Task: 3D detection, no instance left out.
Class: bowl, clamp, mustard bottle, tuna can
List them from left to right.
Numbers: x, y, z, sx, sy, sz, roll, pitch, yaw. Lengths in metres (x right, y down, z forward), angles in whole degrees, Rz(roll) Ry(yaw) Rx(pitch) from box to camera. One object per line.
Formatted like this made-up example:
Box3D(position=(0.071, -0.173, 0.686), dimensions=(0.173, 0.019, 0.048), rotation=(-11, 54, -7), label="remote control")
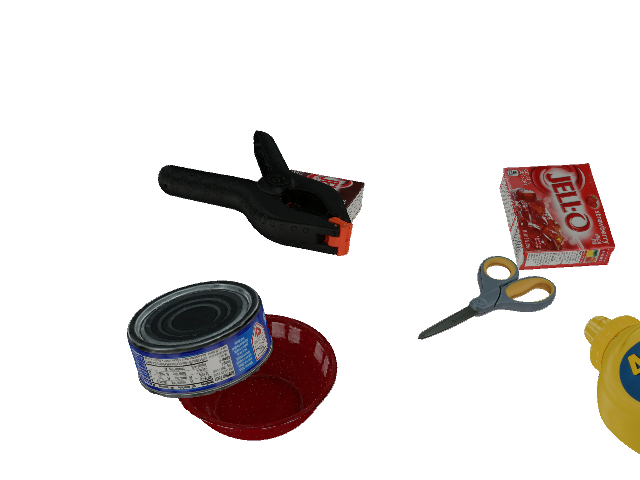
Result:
Box3D(position=(-0.074, 0.058, 0.654), dimensions=(0.086, 0.034, 0.086), rotation=(-11, 24, 5), label="tuna can")
Box3D(position=(-0.063, 0.145, 1.055), dimensions=(0.162, 0.055, 0.162), rotation=(-2, 37, 2), label="bowl")
Box3D(position=(-0.048, -0.035, 0.868), dimensions=(0.120, 0.039, 0.172), rotation=(-24, 41, -28), label="clamp")
Box3D(position=(0.218, 0.096, 0.615), dimensions=(0.096, 0.058, 0.192), rotation=(-19, 31, -18), label="mustard bottle")

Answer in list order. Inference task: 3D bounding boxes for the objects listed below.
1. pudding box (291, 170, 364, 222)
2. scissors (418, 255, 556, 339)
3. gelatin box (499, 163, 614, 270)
Box3D(position=(-0.006, -0.041, 1.198), dimensions=(0.090, 0.039, 0.113), rotation=(10, 24, 11), label="pudding box")
Box3D(position=(0.165, 0.058, 1.151), dimensions=(0.201, 0.016, 0.096), rotation=(-9, 40, -29), label="scissors")
Box3D(position=(0.189, -0.021, 0.861), dimensions=(0.073, 0.089, 0.030), rotation=(-3, -37, -3), label="gelatin box")
